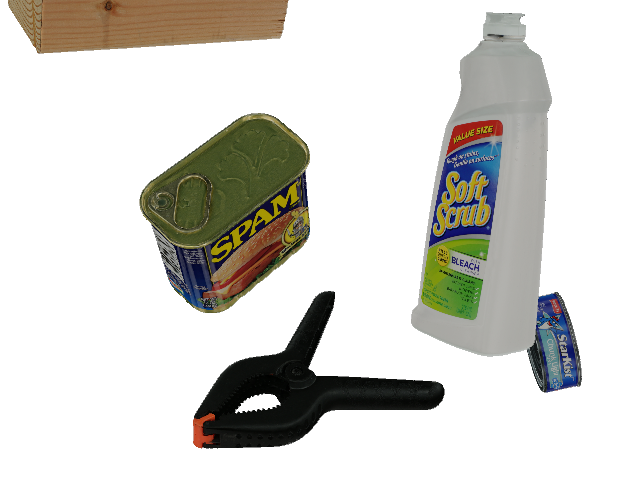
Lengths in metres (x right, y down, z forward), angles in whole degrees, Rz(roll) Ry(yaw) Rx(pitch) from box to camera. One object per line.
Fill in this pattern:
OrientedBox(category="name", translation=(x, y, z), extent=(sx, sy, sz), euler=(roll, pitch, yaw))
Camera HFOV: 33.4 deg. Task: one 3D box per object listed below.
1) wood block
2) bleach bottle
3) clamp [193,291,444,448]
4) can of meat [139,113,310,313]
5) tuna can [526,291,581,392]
OrientedBox(category="wood block", translation=(-0.133, -0.214, 0.851), extent=(0.205, 0.091, 0.090), euler=(-9, 41, -29))
OrientedBox(category="bleach bottle", translation=(0.125, -0.045, 0.811), extent=(0.067, 0.251, 0.103), euler=(-7, 16, -34))
OrientedBox(category="clamp", translation=(-0.010, 0.126, 0.902), extent=(0.209, 0.036, 0.165), euler=(-28, 45, -36))
OrientedBox(category="can of meat", translation=(-0.053, -0.014, 0.651), extent=(0.102, 0.057, 0.084), euler=(-39, -27, -20))
OrientedBox(category="tuna can", translation=(0.204, 0.091, 0.948), extent=(0.034, 0.086, 0.086), euler=(-12, -1, 3))
